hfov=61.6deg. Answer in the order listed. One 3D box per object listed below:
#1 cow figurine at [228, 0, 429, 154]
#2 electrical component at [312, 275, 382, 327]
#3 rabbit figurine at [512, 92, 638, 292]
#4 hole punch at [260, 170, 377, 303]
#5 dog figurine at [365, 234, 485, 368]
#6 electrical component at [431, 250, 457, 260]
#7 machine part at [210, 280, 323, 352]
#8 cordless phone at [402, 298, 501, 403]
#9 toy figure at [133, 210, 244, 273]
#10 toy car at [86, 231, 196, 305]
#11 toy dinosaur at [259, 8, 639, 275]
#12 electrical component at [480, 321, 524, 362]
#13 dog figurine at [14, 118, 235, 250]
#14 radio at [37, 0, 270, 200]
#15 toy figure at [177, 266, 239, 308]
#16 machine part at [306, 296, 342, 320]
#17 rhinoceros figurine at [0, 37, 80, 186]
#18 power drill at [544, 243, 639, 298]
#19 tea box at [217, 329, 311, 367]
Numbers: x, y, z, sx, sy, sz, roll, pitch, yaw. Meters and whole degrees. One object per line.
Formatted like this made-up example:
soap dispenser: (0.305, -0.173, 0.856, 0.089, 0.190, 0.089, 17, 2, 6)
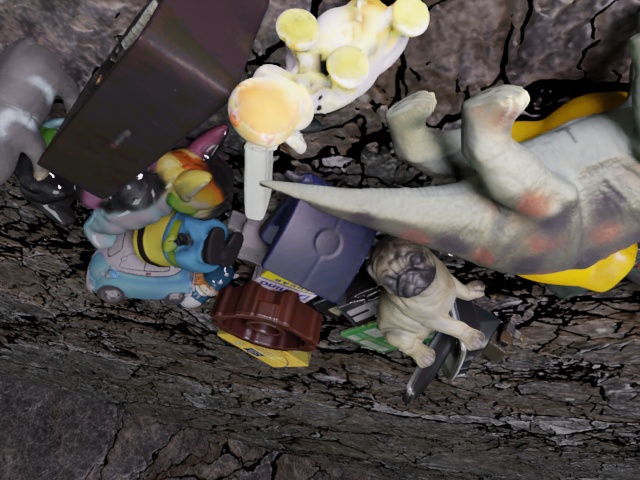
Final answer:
cow figurine: (-0.003, -0.119, 0.389, 0.068, 0.167, 0.098, 46, 161, 0)
electrical component: (0.049, 0.091, 0.801, 0.119, 0.048, 0.074, -22, 139, 11)
rabbit figurine: (0.210, -0.056, 0.480, 0.162, 0.122, 0.173, 13, 132, -3)
hole punch: (-0.001, -0.002, 0.626, 0.142, 0.092, 0.115, 29, 116, -19)
dog figurine: (0.099, 0.064, 0.681, 0.172, 0.121, 0.190, -31, 128, 32)
electrical component: (0.132, 0.000, 0.675, 0.094, 0.021, 0.063, 11, 151, 2)
machine part: (-0.083, 0.126, 0.856, 0.179, 0.056, 0.179, 12, 153, 6)
cordless phone: (0.175, 0.179, 0.791, 0.089, 0.184, 0.146, 32, 151, 21)
toy figure: (-0.180, 0.001, 0.697, 0.180, 0.089, 0.082, 16, 154, 43)
toy car: (-0.263, 0.031, 0.806, 0.162, 0.109, 0.102, 10, 133, -12)
toy dinosaur: (0.176, -0.038, 0.377, 0.405, 0.131, 0.192, -17, 110, 20)
electrical component: (0.283, 0.164, 0.875, 0.078, 0.045, 0.102, 34, 154, 22)
dog figurine: (-0.203, -0.079, 0.594, 0.219, 0.108, 0.191, -15, 137, 32)
radio: (-0.144, -0.131, 0.450, 0.073, 0.131, 0.230, 34, 144, -31)
toy figure: (-0.194, 0.077, 0.898, 0.064, 0.058, 0.154, 5, 159, -42)
machine part: (-0.010, 0.116, 0.912, 0.084, 0.039, 0.139, 24, 147, -34)
rhinoceros figurine: (-0.304, -0.104, 0.501, 0.073, 0.190, 0.112, 22, 156, 11)
power drill: (0.367, 0.021, 0.562, 0.207, 0.086, 0.232, 16, 152, -12)
tea box: (-0.099, 0.182, 1.027, 0.098, 0.068, 0.169, -13, 142, 36)
